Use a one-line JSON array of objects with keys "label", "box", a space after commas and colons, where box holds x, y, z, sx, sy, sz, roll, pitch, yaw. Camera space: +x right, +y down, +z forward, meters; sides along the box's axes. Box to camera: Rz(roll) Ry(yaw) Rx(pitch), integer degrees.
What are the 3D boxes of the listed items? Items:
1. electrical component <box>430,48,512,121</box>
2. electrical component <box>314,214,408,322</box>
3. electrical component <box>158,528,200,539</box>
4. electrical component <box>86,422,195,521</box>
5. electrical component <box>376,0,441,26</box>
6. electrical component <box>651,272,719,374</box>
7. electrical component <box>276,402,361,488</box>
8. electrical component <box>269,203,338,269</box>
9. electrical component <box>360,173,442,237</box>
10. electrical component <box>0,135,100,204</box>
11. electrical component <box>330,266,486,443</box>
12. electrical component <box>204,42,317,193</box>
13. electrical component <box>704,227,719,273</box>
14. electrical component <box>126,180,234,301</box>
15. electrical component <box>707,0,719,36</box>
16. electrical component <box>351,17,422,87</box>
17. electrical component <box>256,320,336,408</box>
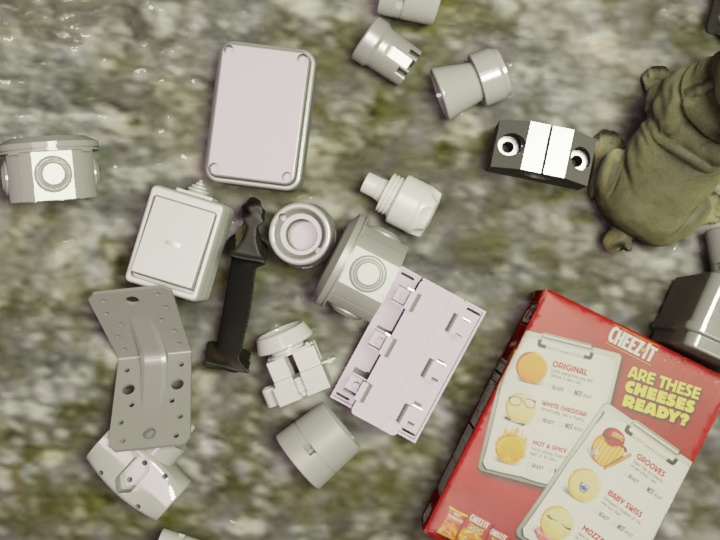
[{"label": "electrical component", "box": [0.090, -0.151, 0.872, 0.055, 0.045, 0.045, -20, 89, 1]}, {"label": "electrical component", "box": [0.000, 0.000, 0.857, 0.051, 0.080, 0.080, 27, 90, -4]}, {"label": "electrical component", "box": [-0.144, 0.242, 0.872, 0.047, 0.055, 0.055, 15, 90, -2]}, {"label": "electrical component", "box": [-0.169, 0.150, 0.878, 0.077, 0.043, 0.079, 42, 92, 2]}, {"label": "electrical component", "box": [0.043, -0.228, 0.870, 0.047, 0.055, 0.055, 15, 90, -2]}, {"label": "electrical component", "box": [0.279, 0.045, 0.830, 0.078, 0.113, 0.057, 24, 87, 2]}, {"label": "electrical component", "box": [-0.033, 0.140, 0.869, 0.047, 0.055, 0.055, -40, 88, -3]}, {"label": "electrical component", "box": [-0.047, -0.028, 0.873, 0.055, 0.047, 0.055, 0, 90, 2]}, {"label": "electrical component", "box": [0.031, -0.058, 0.874, 0.062, 0.043, 0.043, 27, 90, 3]}, {"label": "electrical component", "box": [-0.250, -0.081, 0.865, 0.080, 0.080, 0.051, -4, 94, 2]}, {"label": "electrical component", "box": [0.039, 0.068, 0.862, 0.079, 0.063, 0.121, 28, 91, 2]}, {"label": "electrical component", "box": [-0.079, -0.122, 0.870, 0.078, 0.057, 0.113, 7, 90, 2]}, {"label": "electrical component", "box": [0.306, -0.014, 0.859, 0.055, 0.055, 0.047, -12, 85, 2]}, {"label": "electrical component", "box": [-0.144, -0.027, 0.870, 0.062, 0.061, 0.096, 17, 90, 2]}, {"label": "electrical component", "box": [0.335, -0.225, 0.862, 0.100, 0.048, 0.099, 15, 90, 2]}, {"label": "electrical component", "box": [0.022, -0.177, 0.877, 0.046, 0.040, 0.040, 34, 91, -5]}, {"label": "electrical component", "box": [-0.054, 0.074, 0.875, 0.066, 0.048, 0.055, -22, 96, 1]}]
